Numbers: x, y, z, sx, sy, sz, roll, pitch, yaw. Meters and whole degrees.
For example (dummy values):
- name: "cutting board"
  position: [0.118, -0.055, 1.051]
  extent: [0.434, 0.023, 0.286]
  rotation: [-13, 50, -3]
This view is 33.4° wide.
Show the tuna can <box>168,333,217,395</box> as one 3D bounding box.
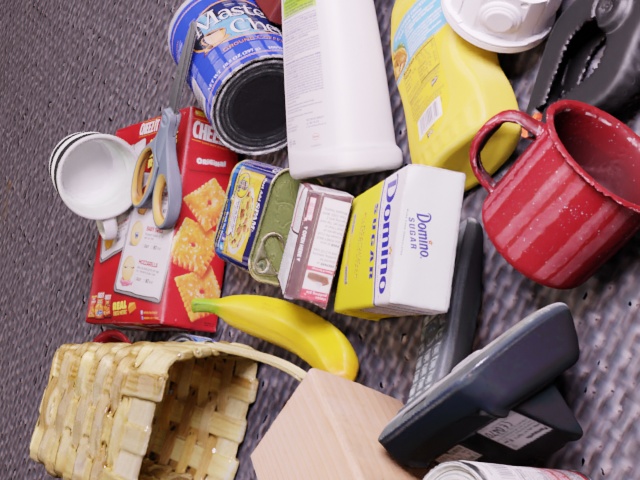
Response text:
- name: "tuna can"
  position: [-0.125, 0.134, 1.024]
  extent: [0.086, 0.033, 0.086]
  rotation: [-22, 61, 49]

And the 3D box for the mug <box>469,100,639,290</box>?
- name: "mug"
  position: [0.142, -0.031, 0.646]
  extent: [0.082, 0.117, 0.093]
  rotation: [-54, 2, 37]

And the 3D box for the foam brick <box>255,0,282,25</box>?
- name: "foam brick"
  position: [-0.026, -0.234, 0.992]
  extent: [0.051, 0.052, 0.078]
  rotation: [-58, 38, 24]

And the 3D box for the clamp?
- name: "clamp"
  position: [0.197, -0.139, 0.659]
  extent: [0.210, 0.036, 0.165]
  rotation: [-62, 29, 23]

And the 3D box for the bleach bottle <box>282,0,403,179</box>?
- name: "bleach bottle"
  position: [0.009, -0.178, 0.859]
  extent: [0.103, 0.067, 0.251]
  rotation: [-4, 91, 58]

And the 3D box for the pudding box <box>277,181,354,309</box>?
- name: "pudding box"
  position: [-0.006, 0.001, 0.860]
  extent: [0.113, 0.039, 0.090]
  rotation: [-119, 42, -84]

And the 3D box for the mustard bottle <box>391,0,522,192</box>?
- name: "mustard bottle"
  position: [0.091, -0.136, 0.790]
  extent: [0.096, 0.058, 0.191]
  rotation: [127, 140, -51]

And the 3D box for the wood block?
- name: "wood block"
  position: [0.033, 0.190, 0.704]
  extent: [0.091, 0.090, 0.206]
  rotation: [-56, 29, 17]

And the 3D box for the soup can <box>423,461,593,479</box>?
- name: "soup can"
  position: [0.113, 0.166, 0.626]
  extent: [0.069, 0.102, 0.068]
  rotation: [-22, 62, 49]

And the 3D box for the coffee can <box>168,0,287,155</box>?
- name: "coffee can"
  position: [-0.073, -0.159, 0.988]
  extent: [0.103, 0.102, 0.140]
  rotation: [-58, 39, 24]

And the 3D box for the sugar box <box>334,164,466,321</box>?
- name: "sugar box"
  position: [0.051, 0.007, 0.752]
  extent: [0.176, 0.048, 0.093]
  rotation: [141, 138, -79]

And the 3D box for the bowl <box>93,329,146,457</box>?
- name: "bowl"
  position: [-0.204, 0.175, 1.102]
  extent: [0.162, 0.055, 0.162]
  rotation: [-23, 61, 49]

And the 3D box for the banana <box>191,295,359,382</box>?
- name: "banana"
  position: [-0.024, 0.081, 0.875]
  extent: [0.198, 0.069, 0.037]
  rotation: [18, 118, 46]

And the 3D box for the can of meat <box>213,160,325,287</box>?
- name: "can of meat"
  position: [-0.048, -0.018, 0.948]
  extent: [0.084, 0.057, 0.102]
  rotation: [21, 96, 57]

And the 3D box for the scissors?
- name: "scissors"
  position: [-0.132, -0.092, 0.976]
  extent: [0.202, 0.016, 0.096]
  rotation: [-59, 47, 39]

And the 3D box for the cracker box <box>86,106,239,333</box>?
- name: "cracker box"
  position: [-0.159, -0.014, 1.088]
  extent: [0.164, 0.072, 0.213]
  rotation: [-6, 74, 52]
